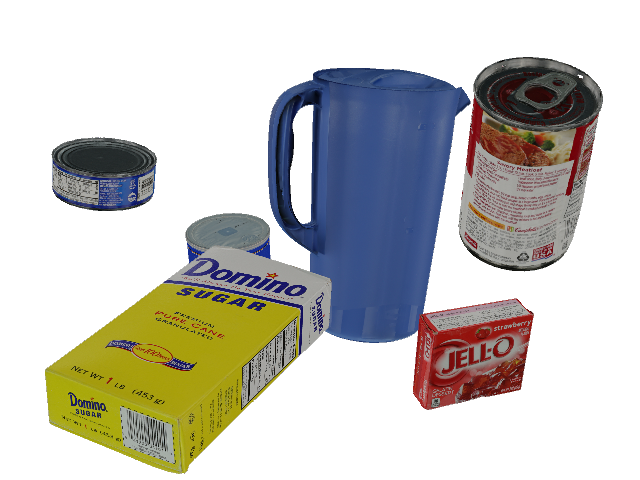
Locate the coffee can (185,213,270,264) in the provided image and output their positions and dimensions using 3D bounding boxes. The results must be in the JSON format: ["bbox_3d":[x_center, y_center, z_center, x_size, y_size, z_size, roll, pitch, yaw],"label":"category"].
[{"bbox_3d":[-0.111,0.050,1.323,0.103,0.140,0.103,-1,26,1],"label":"coffee can"}]

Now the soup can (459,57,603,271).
[{"bbox_3d":[0.115,-0.041,0.598,0.068,0.102,0.068,0,41,0],"label":"soup can"}]

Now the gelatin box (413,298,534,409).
[{"bbox_3d":[0.118,0.089,0.836,0.089,0.073,0.030,-8,30,-20],"label":"gelatin box"}]

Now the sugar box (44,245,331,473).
[{"bbox_3d":[-0.073,0.063,0.648,0.093,0.048,0.176,16,33,22],"label":"sugar box"}]

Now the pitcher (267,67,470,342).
[{"bbox_3d":[0.041,-0.035,0.977,0.149,0.243,0.144,11,17,21],"label":"pitcher"}]

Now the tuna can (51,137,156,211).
[{"bbox_3d":[-0.180,-0.056,0.890,0.086,0.034,0.086,6,24,-3],"label":"tuna can"}]
